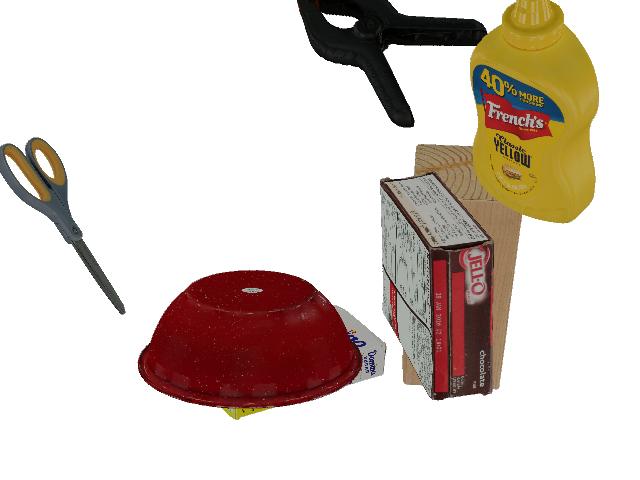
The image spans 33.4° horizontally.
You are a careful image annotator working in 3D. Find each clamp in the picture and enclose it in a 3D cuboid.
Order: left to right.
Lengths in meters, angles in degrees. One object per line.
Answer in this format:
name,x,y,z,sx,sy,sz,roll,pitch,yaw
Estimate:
clamp,0.056,-0.181,0.927,0.120,0.172,0.039,-39,-24,-20

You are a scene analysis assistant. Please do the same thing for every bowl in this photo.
bowl,-0.049,0.061,0.759,0.162,0.055,0.162,1,17,0

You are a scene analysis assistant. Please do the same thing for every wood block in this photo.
wood block,0.123,0.026,0.957,0.091,0.206,0.090,3,35,4

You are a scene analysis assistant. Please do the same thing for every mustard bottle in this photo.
mustard bottle,0.152,-0.101,0.764,0.058,0.191,0.096,-40,54,-22

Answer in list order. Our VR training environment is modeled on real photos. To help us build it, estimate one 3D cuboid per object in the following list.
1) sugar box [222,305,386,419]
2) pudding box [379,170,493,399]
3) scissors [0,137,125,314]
sugar box,-0.031,0.118,1.072,0.175,0.048,0.093,-15,33,-30
pudding box,0.063,0.022,0.593,0.039,0.090,0.113,-7,24,-10
scissors,-0.249,-0.024,1.072,0.016,0.201,0.096,-27,26,23
